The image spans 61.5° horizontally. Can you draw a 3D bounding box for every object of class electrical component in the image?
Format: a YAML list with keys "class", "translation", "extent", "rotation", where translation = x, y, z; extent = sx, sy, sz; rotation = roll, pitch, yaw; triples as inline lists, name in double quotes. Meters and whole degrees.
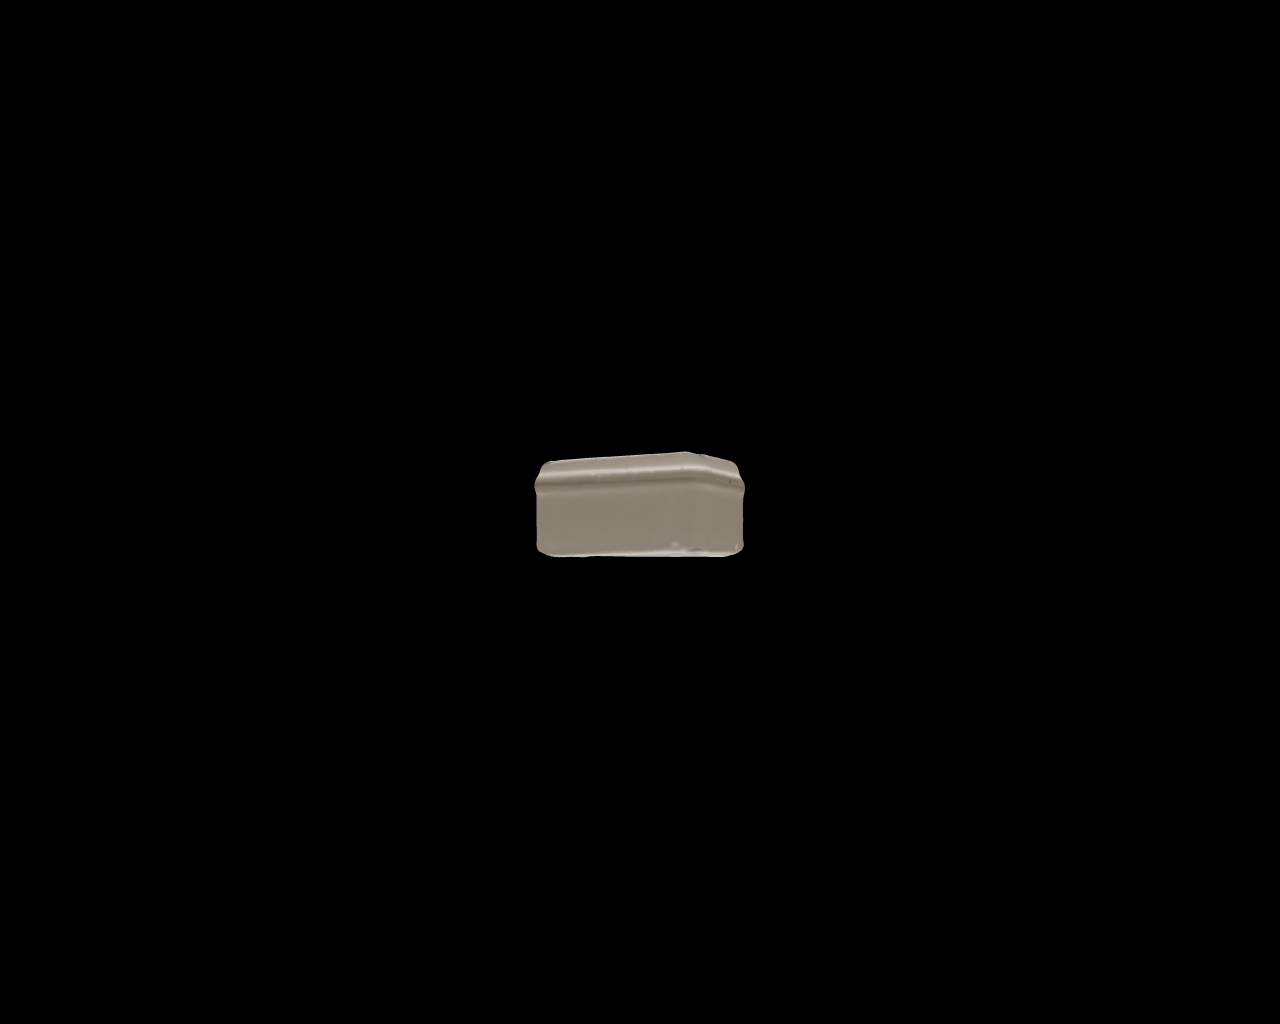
- class: "electrical component"
  translation: [0.001, -0.003, 0.650]
  extent: [0.113, 0.057, 0.078]
  rotation: [-1, -3, 23]
